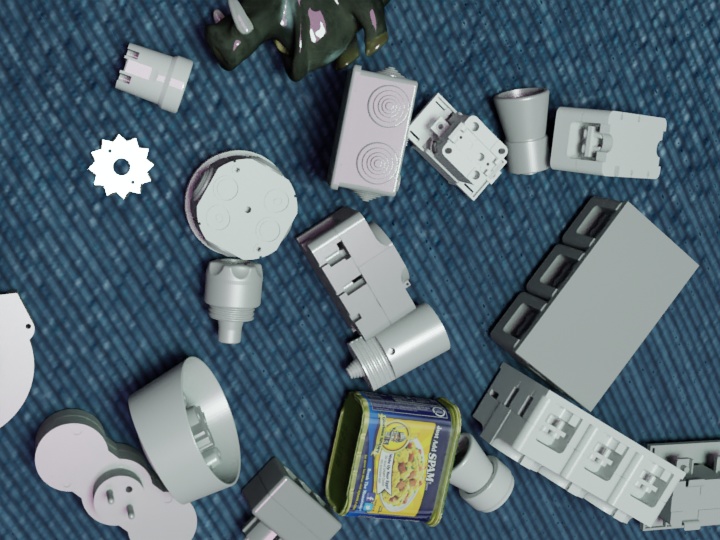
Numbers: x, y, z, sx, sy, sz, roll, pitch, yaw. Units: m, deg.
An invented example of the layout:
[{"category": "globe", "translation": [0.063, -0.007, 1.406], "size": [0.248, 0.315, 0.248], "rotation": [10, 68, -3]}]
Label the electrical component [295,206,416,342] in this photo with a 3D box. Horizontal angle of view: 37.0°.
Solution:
[{"category": "electrical component", "translation": [0.000, 0.000, 0.832], "size": [0.056, 0.050, 0.089], "rotation": [-33, 107, -9]}]

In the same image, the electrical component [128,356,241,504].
[{"category": "electrical component", "translation": [-0.127, 0.120, 0.794], "size": [0.064, 0.099, 0.099], "rotation": [-27, 106, -4]}]

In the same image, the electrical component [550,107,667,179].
[{"category": "electrical component", "translation": [0.195, -0.101, 0.858], "size": [0.089, 0.056, 0.050], "rotation": [-3, 102, -46]}]

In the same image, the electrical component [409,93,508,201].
[{"category": "electrical component", "translation": [0.078, -0.094, 0.832], "size": [0.081, 0.064, 0.042], "rotation": [41, 86, -19]}]

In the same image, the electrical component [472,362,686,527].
[{"category": "electrical component", "translation": [0.177, 0.147, 0.890], "size": [0.150, 0.089, 0.061], "rotation": [31, 90, -19]}]

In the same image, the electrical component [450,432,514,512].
[{"category": "electrical component", "translation": [0.095, 0.169, 0.893], "size": [0.055, 0.045, 0.045], "rotation": [43, 86, -19]}]

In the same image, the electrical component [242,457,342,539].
[{"category": "electrical component", "translation": [-0.067, 0.202, 0.850], "size": [0.076, 0.047, 0.065], "rotation": [-46, 109, -4]}]

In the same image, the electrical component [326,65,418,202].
[{"category": "electrical component", "translation": [0.008, -0.101, 0.792], "size": [0.048, 0.099, 0.099], "rotation": [11, 97, -5]}]

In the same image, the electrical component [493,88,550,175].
[{"category": "electrical component", "translation": [0.132, -0.109, 0.858], "size": [0.044, 0.044, 0.065], "rotation": [-14, 108, -14]}]

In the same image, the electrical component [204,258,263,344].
[{"category": "electrical component", "translation": [-0.096, 0.024, 0.811], "size": [0.043, 0.043, 0.062], "rotation": [3, 100, -17]}]

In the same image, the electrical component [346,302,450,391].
[{"category": "electrical component", "translation": [0.026, 0.063, 0.855], "size": [0.081, 0.043, 0.043], "rotation": [-28, 106, -10]}]

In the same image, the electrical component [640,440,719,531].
[{"category": "electrical component", "translation": [0.314, 0.194, 0.953], "size": [0.121, 0.063, 0.078], "rotation": [0, 100, -17]}]

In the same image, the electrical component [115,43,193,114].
[{"category": "electrical component", "translation": [-0.147, -0.138, 0.770], "size": [0.046, 0.040, 0.040], "rotation": [18, 94, -12]}]

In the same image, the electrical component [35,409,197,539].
[{"category": "electrical component", "translation": [-0.179, 0.164, 0.795], "size": [0.138, 0.074, 0.052], "rotation": [42, 86, -19]}]

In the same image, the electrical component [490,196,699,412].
[{"category": "electrical component", "translation": [0.190, 0.025, 0.887], "size": [0.089, 0.062, 0.150], "rotation": [38, 88, -19]}]

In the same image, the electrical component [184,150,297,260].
[{"category": "electrical component", "translation": [-0.088, -0.047, 0.797], "size": [0.080, 0.051, 0.080], "rotation": [-3, 101, -16]}]
